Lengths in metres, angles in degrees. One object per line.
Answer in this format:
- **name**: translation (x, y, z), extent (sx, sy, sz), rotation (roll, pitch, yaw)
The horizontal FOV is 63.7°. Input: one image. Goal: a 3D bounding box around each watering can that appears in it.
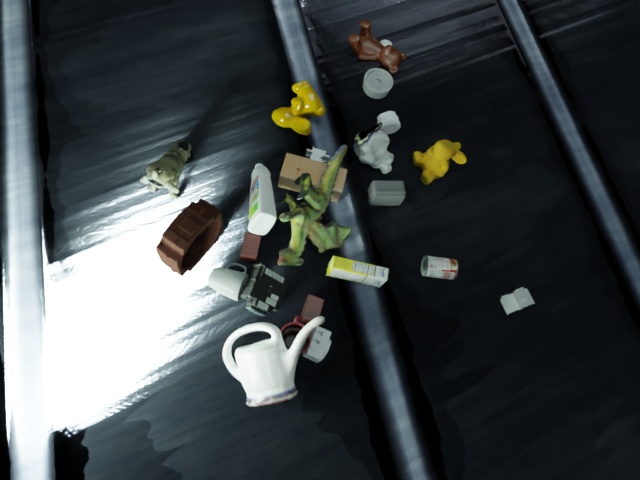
- **watering can**: translation (-0.116, 0.326, 1.381), extent (0.345, 0.104, 0.225), rotation (-17, 87, 28)

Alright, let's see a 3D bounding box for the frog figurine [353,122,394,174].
- **frog figurine**: translation (0.194, -0.308, 1.779), extent (0.140, 0.122, 0.157), rotation (-52, 120, -30)

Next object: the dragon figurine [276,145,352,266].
- **dragon figurine**: translation (0.005, -0.081, 1.611), extent (0.413, 0.123, 0.239), rotation (-44, 116, -9)
